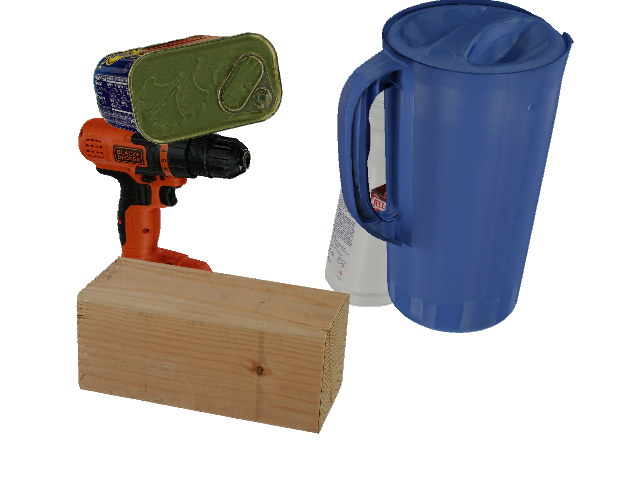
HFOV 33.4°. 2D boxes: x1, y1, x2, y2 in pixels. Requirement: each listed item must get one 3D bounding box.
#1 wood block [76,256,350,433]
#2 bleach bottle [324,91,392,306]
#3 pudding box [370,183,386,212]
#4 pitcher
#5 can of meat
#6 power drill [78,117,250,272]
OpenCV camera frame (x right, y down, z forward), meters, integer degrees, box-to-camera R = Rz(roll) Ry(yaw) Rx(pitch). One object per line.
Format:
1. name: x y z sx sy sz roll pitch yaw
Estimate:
1. wood block: -0.088 0.084 0.886 0.206 0.091 0.090 9 23 11
2. bleach bottle: 0.060 -0.057 1.236 0.068 0.251 0.103 -1 22 -23
3. pudding box: 0.116 -0.034 1.034 0.113 0.039 0.090 -23 42 -39
4. pitcher: 0.100 -0.049 0.814 0.149 0.243 0.144 10 35 14
5. can of meat: -0.090 -0.102 0.698 0.101 0.057 0.084 -17 18 -26
6. power drill: -0.152 -0.032 1.087 0.185 0.188 0.057 11 30 22
